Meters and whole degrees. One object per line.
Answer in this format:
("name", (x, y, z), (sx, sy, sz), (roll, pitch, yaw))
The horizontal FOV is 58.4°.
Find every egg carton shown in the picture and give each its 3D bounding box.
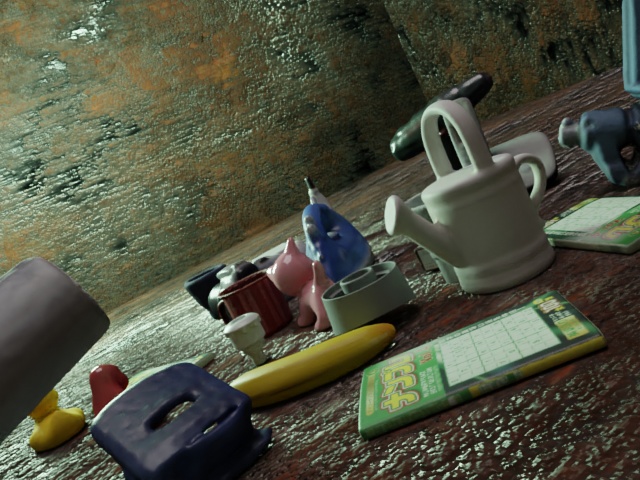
("egg carton", (-0.075, 0.051, 1.171), (0.107, 0.069, 0.150), (-29, 8, -24))

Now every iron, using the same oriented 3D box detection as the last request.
("iron", (0.009, 0.003, 0.927), (0.118, 0.141, 0.258), (-25, 7, 7))

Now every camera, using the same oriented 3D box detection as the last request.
("camera", (-0.132, 0.084, 1.005), (0.143, 0.101, 0.136), (-32, 9, -38))

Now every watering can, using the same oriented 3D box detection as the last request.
("watering can", (0.150, -0.048, 0.585), (0.173, 0.194, 0.100), (-31, 9, -32))

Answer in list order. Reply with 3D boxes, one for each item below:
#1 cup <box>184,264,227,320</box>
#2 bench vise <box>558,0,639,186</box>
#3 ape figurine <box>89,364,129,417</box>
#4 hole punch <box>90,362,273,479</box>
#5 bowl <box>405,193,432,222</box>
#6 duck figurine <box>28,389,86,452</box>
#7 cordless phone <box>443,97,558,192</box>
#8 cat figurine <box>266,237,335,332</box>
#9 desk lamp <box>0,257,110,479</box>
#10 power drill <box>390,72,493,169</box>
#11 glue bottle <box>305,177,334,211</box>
("cup", (-0.216, 0.110, 1.137), (0.117, 0.095, 0.092), (-19, 10, 44))
("bench vise", (0.379, -0.185, 0.663), (0.207, 0.220, 0.121), (-25, 7, 7))
("ape figurine", (-0.234, 0.186, 0.666), (0.077, 0.092, 0.076), (-21, 9, 35))
("hole punch", (-0.112, 0.154, 0.465), (0.109, 0.091, 0.100), (-32, 10, -41))
("bowl", (0.204, -0.047, 0.871), (0.167, 0.075, 0.167), (-26, 7, 4))
("duck figurine", (-0.384, 0.243, 0.808), (0.078, 0.086, 0.104), (-32, 9, -40))
("cordless phone", (0.286, -0.156, 0.924), (0.147, 0.185, 0.094), (-23, 8, 23))
("cat figurine", (-0.019, 0.053, 0.761), (0.067, 0.118, 0.127), (-29, 8, -24))
("desk lamp", (-0.153, 0.130, 0.292), (0.204, 0.213, 0.117), (-31, 9, -33))
("power drill", (0.249, -0.170, 1.062), (0.229, 0.208, 0.076), (-20, 9, 38))
("glue bottle", (0.008, -0.058, 1.240), (0.037, 0.173, 0.078), (-27, 8, -11))
